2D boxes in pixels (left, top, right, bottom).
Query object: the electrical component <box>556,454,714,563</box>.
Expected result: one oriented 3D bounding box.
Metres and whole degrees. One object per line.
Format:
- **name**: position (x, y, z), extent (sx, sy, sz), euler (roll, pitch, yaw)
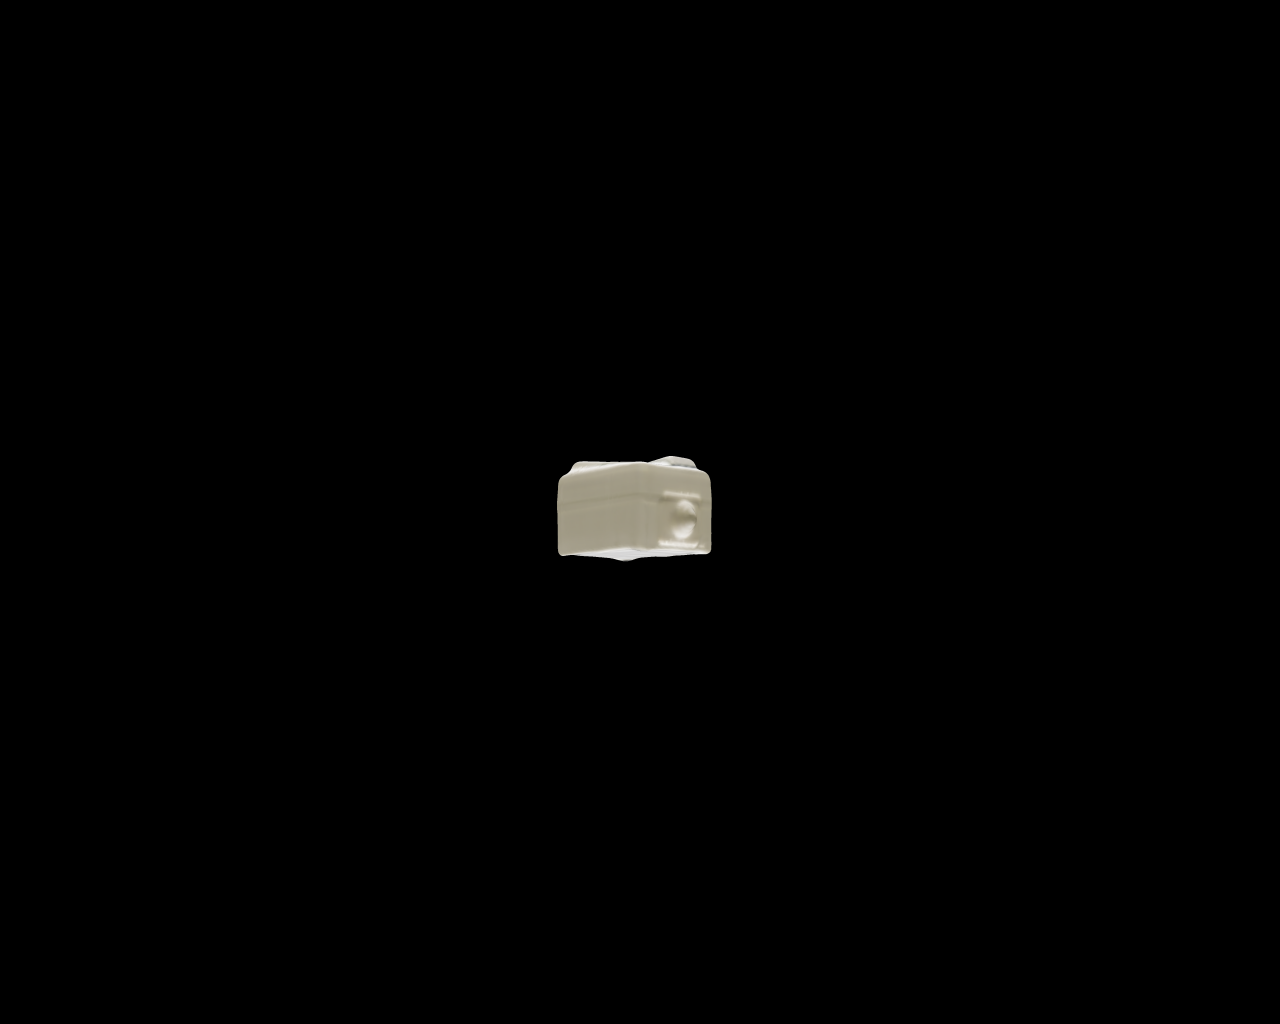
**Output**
- **electrical component**: position (0.001, -0.003, 0.650), extent (0.062, 0.061, 0.096), euler (6, -9, -43)
